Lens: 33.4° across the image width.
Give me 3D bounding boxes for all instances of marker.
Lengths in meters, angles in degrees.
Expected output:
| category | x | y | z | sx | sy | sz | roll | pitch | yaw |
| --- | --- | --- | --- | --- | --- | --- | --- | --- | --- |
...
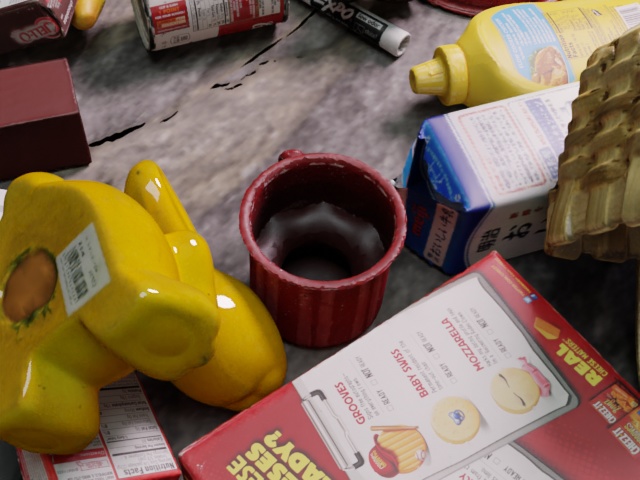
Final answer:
| category | x | y | z | sx | sy | sz | roll | pitch | yaw |
| --- | --- | --- | --- | --- | --- | --- | --- | --- | --- |
| marker | 0.013 | -0.171 | 0.783 | 0.121 | 0.020 | 0.020 | 34 | 60 | 19 |

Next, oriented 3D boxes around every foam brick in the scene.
| category | x | y | z | sx | sy | sz | roll | pitch | yaw |
| --- | --- | --- | --- | --- | --- | --- | --- | --- | --- |
| foam brick | -0.192 | -0.077 | 0.687 | 0.078 | 0.053 | 0.051 | -12 | 57 | -12 |

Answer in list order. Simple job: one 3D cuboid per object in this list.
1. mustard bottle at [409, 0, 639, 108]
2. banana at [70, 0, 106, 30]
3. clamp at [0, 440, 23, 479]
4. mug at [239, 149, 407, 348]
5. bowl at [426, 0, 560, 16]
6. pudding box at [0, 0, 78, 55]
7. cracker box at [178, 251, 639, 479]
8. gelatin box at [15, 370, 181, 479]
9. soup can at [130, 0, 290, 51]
| category | x | y | z | sx | sy | sz | roll | pitch | yaw |
| --- | --- | --- | --- | --- | --- | --- | --- | --- | --- |
| mustard bottle | 0.155 | -0.124 | 0.734 | 0.191 | 0.058 | 0.096 | -10 | 56 | -10 |
| banana | -0.156 | -0.230 | 0.791 | 0.037 | 0.070 | 0.197 | 34 | 62 | -30 |
| clamp | -0.199 | 0.139 | 0.543 | 0.164 | 0.036 | 0.210 | -5 | 54 | -17 |
| mug | -0.004 | 0.001 | 0.625 | 0.093 | 0.081 | 0.117 | -15 | 58 | -13 |
| bowl | 0.129 | -0.246 | 0.820 | 0.162 | 0.055 | 0.162 | 2 | 55 | -3 |
| pudding box | -0.218 | -0.170 | 0.735 | 0.114 | 0.039 | 0.090 | -8 | 51 | 21 |
| cracker box | 0.061 | 0.126 | 0.550 | 0.213 | 0.072 | 0.164 | -31 | 61 | -21 |
| gelatin box | -0.125 | 0.100 | 0.564 | 0.073 | 0.030 | 0.089 | 0 | 49 | -42 |
| soup can | -0.080 | -0.176 | 0.753 | 0.102 | 0.068 | 0.068 | -16 | 58 | -13 |
